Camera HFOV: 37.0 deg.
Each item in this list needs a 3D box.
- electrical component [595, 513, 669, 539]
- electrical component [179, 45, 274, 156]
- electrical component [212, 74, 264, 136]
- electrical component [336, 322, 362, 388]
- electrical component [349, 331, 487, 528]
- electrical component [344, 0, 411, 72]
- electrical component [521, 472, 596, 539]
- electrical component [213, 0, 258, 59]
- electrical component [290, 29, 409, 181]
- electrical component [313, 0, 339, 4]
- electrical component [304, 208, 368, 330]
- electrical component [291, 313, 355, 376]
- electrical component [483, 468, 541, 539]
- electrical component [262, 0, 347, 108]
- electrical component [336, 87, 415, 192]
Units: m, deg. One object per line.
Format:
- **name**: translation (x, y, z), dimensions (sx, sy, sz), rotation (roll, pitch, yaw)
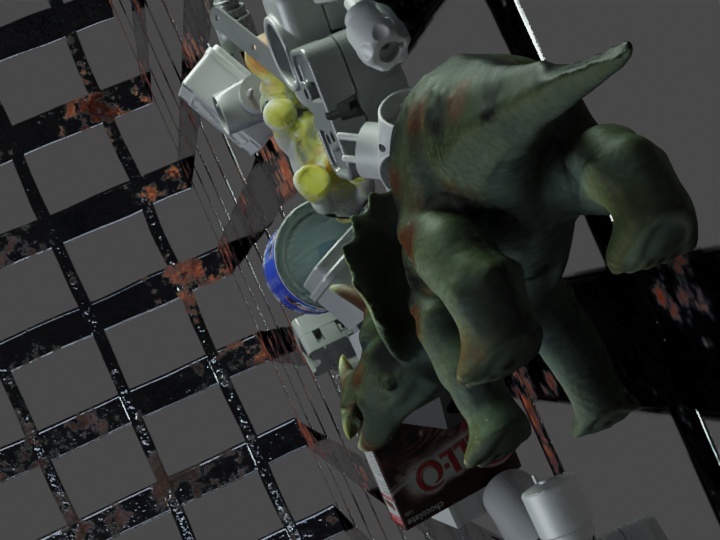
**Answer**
- **electrical component**: translation (0.158, 0.188, 0.633), dimensions (0.061, 0.061, 0.096), rotation (61, 169, 22)
- **electrical component**: translation (-0.136, -0.180, 1.158), dimensions (0.109, 0.056, 0.109), rotation (39, 173, -10)
- **electrical component**: translation (-0.102, -0.171, 1.064), dimensions (0.043, 0.077, 0.079), rotation (66, 169, 1)
- **electrical component**: translation (0.009, 0.102, 1.131), dimensions (0.052, 0.074, 0.138), rotation (58, 167, 35)
- **electrical component**: translation (0.062, 0.128, 0.964), dimensions (0.186, 0.060, 0.105), rotation (65, 169, 4)
- **electrical component**: translation (0.007, -0.156, 0.687), dimensions (0.035, 0.035, 0.061), rotation (79, 165, -49)
- **electrical component**: translation (0.142, 0.176, 0.737), dimensions (0.078, 0.040, 0.040), rotation (65, 169, 4)
- **electrical component**: translation (-0.133, -0.261, 1.118), dimensions (0.040, 0.040, 0.078), rotation (46, 158, 61)
- **electrical component**: translation (-0.001, -0.117, 0.741), dimensions (0.095, 0.059, 0.054), rotation (69, 169, -15)
- **electrical component**: translation (-0.014, -0.198, 0.669), dimensions (0.066, 0.048, 0.055), rotation (-143, 38, -68)
- **electrical component**: translation (0.000, 0.000, 0.905), dimensions (0.057, 0.078, 0.113), rotation (42, 168, 0)
- **electrical component**: translation (-0.023, 0.063, 1.158), dimensions (0.055, 0.089, 0.050), rotation (58, 167, 35)
- **electrical component**: translation (0.135, 0.205, 0.826), dimensions (0.077, 0.043, 0.079), rotation (47, 159, 59)
- **electrical component**: translation (-0.032, -0.167, 0.781), dimensions (0.054, 0.059, 0.095), rotation (42, 154, 65)
- **electrical component**: translation (0.022, -0.075, 0.693), dimensions (0.079, 0.044, 0.077), rotation (9, 138, 22)
